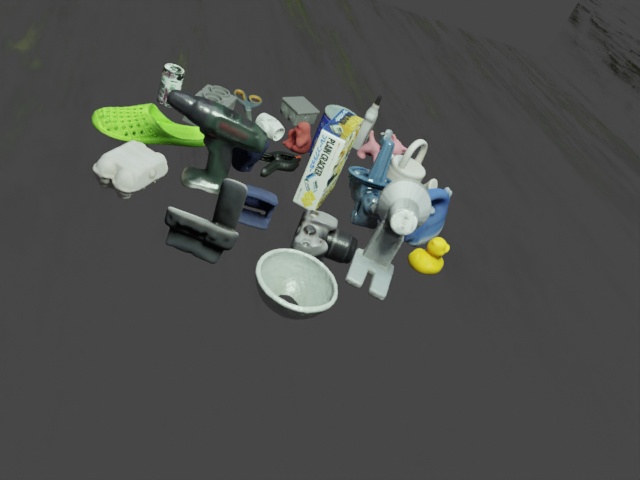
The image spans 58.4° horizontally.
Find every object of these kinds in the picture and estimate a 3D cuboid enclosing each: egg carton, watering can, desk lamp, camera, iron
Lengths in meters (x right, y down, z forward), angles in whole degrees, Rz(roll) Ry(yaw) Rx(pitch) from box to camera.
[{"bbox_3d":[-0.399,-0.151,1.219,0.107,0.069,0.150,30,36,6],"label":"egg carton"},{"bbox_3d":[0.237,-0.181,1.532,0.172,0.194,0.101,31,36,7],"label":"watering can"},{"bbox_3d":[0.159,-0.012,1.259,0.118,0.213,0.203,25,36,0],"label":"desk lamp"},{"bbox_3d":[0.011,0.004,1.246,0.137,0.101,0.143,21,36,-6],"label":"camera"},{"bbox_3d":[0.276,-0.082,1.477,0.259,0.141,0.118,-19,55,-44],"label":"iron"}]

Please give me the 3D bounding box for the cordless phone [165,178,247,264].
[{"bbox_3d":[-0.219,-0.059,1.115,0.148,0.185,0.094,20,36,-8],"label":"cordless phone"}]

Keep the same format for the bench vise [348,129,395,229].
[{"bbox_3d":[0.147,-0.148,1.415,0.122,0.219,0.207,1,42,-30],"label":"bench vise"}]

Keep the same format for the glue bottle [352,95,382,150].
[{"bbox_3d":[0.145,-0.355,1.711,0.037,0.173,0.078,26,36,2],"label":"glue bottle"}]

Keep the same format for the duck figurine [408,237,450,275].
[{"bbox_3d":[0.267,0.031,1.379,0.105,0.086,0.077,-4,45,-34],"label":"duck figurine"}]

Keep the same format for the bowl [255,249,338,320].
[{"bbox_3d":[-0.054,0.098,1.112,0.168,0.074,0.167,16,37,-12],"label":"bowl"}]

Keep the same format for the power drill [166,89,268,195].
[{"bbox_3d":[-0.242,-0.211,1.270,0.230,0.208,0.075,13,38,-17],"label":"power drill"}]

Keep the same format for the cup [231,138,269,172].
[{"bbox_3d":[-0.179,-0.206,1.399,0.092,0.095,0.117,11,38,-19],"label":"cup"}]

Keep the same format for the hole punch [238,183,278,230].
[{"bbox_3d":[-0.150,-0.092,1.277,0.109,0.091,0.101,17,37,-12],"label":"hole punch"}]

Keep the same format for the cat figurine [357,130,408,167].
[{"bbox_3d":[0.187,-0.270,1.678,0.127,0.117,0.067,38,38,17],"label":"cat figurine"}]

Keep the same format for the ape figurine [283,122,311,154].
[{"bbox_3d":[-0.054,-0.285,1.574,0.076,0.092,0.077,16,37,-13],"label":"ape figurine"}]
